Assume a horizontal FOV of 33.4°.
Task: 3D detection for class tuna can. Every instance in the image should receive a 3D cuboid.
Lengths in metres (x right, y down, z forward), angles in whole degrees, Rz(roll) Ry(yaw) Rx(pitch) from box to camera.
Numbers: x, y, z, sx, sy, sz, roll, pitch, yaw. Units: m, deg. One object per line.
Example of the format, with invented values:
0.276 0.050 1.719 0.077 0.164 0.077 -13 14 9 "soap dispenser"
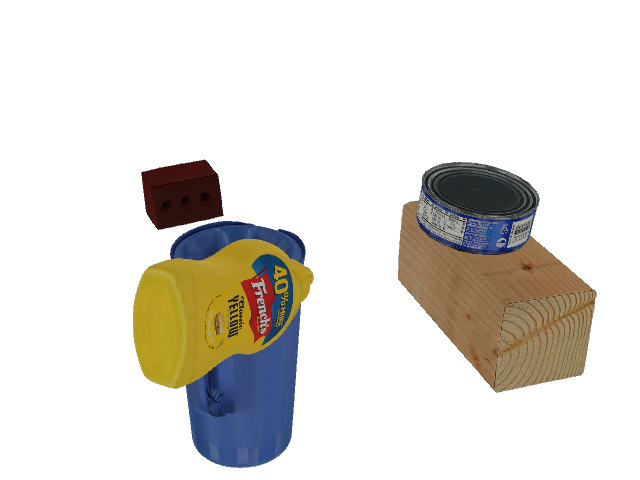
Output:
0.114 -0.024 0.779 0.086 0.034 0.086 6 29 -4 "tuna can"

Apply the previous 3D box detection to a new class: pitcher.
-0.087 0.115 1.094 0.149 0.243 0.145 -12 29 -23 "pitcher"

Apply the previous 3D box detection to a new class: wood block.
0.155 0.041 0.992 0.090 0.090 0.206 -8 28 -18 "wood block"

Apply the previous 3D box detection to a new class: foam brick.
-0.155 -0.052 1.188 0.078 0.053 0.051 -13 29 -16 "foam brick"

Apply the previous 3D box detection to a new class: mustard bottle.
-0.068 0.050 0.879 0.058 0.096 0.191 11 17 34 "mustard bottle"
